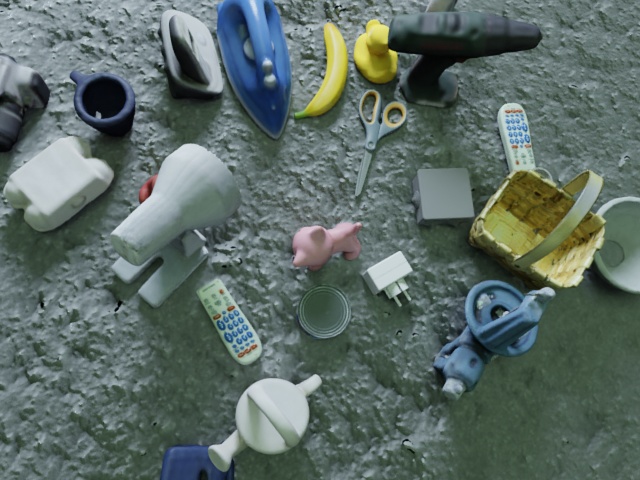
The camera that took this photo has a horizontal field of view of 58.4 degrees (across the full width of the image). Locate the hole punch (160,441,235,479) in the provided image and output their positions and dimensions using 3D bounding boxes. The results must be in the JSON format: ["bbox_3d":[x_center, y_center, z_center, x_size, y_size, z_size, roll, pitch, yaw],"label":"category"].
[{"bbox_3d":[-0.172,0.340,0.802,0.101,0.091,0.109,4,75,-5],"label":"hole punch"}]

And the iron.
[{"bbox_3d":[-0.099,-0.311,0.949,0.119,0.141,0.258,-14,78,-10],"label":"iron"}]

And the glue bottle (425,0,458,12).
[{"bbox_3d":[0.235,-0.453,1.008,0.037,0.173,0.078,37,75,4],"label":"glue bottle"}]

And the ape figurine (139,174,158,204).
[{"bbox_3d":[-0.244,-0.076,0.898,0.078,0.092,0.076,21,74,-1],"label":"ape figurine"}]

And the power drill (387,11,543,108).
[{"bbox_3d":[0.217,-0.303,0.950,0.229,0.208,0.075,6,75,-5],"label":"power drill"}]

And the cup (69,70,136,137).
[{"bbox_3d":[-0.346,-0.214,0.920,0.117,0.095,0.092,39,75,4],"label":"cup"}]

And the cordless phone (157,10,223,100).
[{"bbox_3d":[-0.213,-0.321,0.916,0.094,0.185,0.147,-15,78,-10],"label":"cordless phone"}]

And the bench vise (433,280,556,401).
[{"bbox_3d":[0.263,0.146,0.836,0.121,0.219,0.207,20,74,-1],"label":"bench vise"}]

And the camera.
[{"bbox_3d":[-0.521,-0.217,0.897,0.143,0.100,0.137,8,75,-4],"label":"camera"}]

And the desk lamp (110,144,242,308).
[{"bbox_3d":[-0.213,-0.016,0.824,0.118,0.213,0.203,39,75,4],"label":"desk lamp"}]

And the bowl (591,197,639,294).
[{"bbox_3d":[0.519,0.015,0.974,0.167,0.074,0.167,2,76,-6],"label":"bowl"}]

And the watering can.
[{"bbox_3d":[-0.070,0.247,0.784,0.101,0.194,0.173,31,75,2],"label":"watering can"}]

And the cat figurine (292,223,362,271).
[{"bbox_3d":[0.008,0.003,0.895,0.128,0.117,0.067,-21,79,-11],"label":"cat figurine"}]

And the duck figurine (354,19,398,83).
[{"bbox_3d":[0.104,-0.336,1.008,0.077,0.086,0.104,-17,78,-10],"label":"duck figurine"}]

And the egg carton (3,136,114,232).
[{"bbox_3d":[-0.405,-0.087,0.894,0.107,0.069,0.150,44,75,5],"label":"egg carton"}]
